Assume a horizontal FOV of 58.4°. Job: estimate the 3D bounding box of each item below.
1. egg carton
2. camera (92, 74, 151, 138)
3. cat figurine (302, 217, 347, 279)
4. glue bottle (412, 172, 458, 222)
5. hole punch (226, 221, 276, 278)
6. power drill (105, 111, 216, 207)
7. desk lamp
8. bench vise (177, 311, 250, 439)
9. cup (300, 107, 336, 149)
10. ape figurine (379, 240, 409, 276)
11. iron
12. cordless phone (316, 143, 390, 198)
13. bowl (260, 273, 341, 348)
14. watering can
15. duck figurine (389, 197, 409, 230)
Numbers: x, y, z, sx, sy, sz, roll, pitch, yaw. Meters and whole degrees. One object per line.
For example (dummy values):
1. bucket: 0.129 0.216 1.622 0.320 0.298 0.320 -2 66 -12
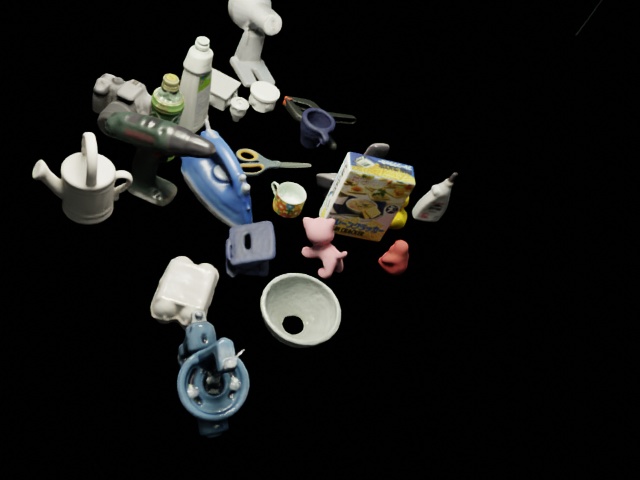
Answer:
1. egg carton: -0.262 0.102 1.116 0.107 0.069 0.150 17 48 -9
2. camera: -0.474 -0.314 1.340 0.143 0.100 0.137 25 48 -3
3. cat figurine: 0.012 0.005 1.279 0.067 0.117 0.127 -29 68 -37
4. glue bottle: 0.304 -0.112 1.462 0.078 0.173 0.037 3 52 -21
5. hole punch: -0.149 0.017 1.218 0.101 0.091 0.108 6 51 -19
6. power drill: -0.340 -0.172 1.210 0.229 0.208 0.076 24 48 -3
7. desk lamp: -0.178 -0.573 1.600 0.118 0.213 0.203 -13 59 -31
8. bench vise: -0.193 0.204 0.961 0.122 0.219 0.207 -22 64 -35
9. cup: -0.011 -0.277 1.513 0.092 0.095 0.117 -5 55 -26
10. ape figurine: 0.181 0.035 1.345 0.078 0.092 0.076 -7 56 -28
11. iron: -0.211 -0.145 1.289 0.119 0.141 0.258 -24 65 -35
12. cordless phone: 0.083 -0.178 1.412 0.148 0.185 0.094 -4 55 -26
13. bowl: -0.046 0.155 1.162 0.168 0.074 0.167 12 50 -14
14. watering can: -0.464 -0.125 1.128 0.173 0.194 0.100 -24 65 -36
15. duck figurine: 0.196 -0.086 1.453 0.078 0.086 0.104 9 50 -16
